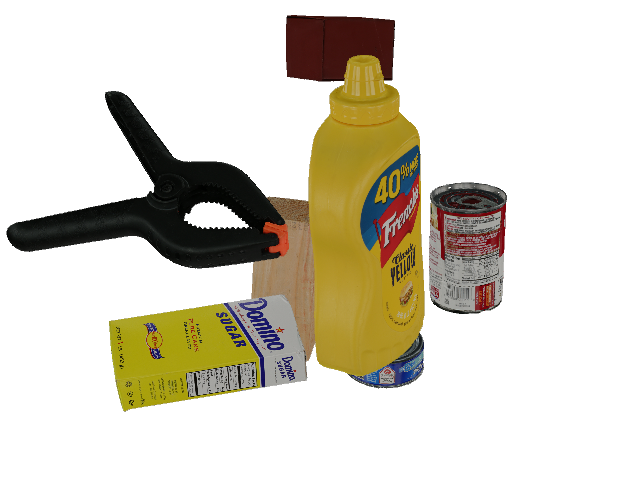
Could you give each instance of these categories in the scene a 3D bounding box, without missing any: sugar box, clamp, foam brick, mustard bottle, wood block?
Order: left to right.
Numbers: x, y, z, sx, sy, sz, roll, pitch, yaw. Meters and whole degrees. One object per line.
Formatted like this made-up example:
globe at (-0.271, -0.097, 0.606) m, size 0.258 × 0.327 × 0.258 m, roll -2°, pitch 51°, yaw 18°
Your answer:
clamp at (-0.119, -0.040, 0.840) m, size 0.210 × 0.164 × 0.036 m, roll 13°, pitch -32°, yaw 11°
sugar box at (-0.108, 0.104, 1.014) m, size 0.176 × 0.048 × 0.093 m, roll -11°, pitch 36°, yaw -9°
wood block at (-0.046, 0.053, 1.501) m, size 0.090 × 0.206 × 0.090 m, roll 7°, pitch 22°, yaw 6°
foam brick at (0.017, -0.160, 0.890) m, size 0.078 × 0.051 × 0.053 m, roll -7°, pitch 17°, yaw -36°
mustard bottle at (0.029, -0.019, 0.655) m, size 0.058 × 0.192 × 0.096 m, roll 14°, pitch 32°, yaw 30°

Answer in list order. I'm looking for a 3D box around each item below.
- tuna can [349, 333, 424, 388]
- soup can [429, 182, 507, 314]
tuna can at (0.068, 0.119, 1.140) m, size 0.086 × 0.034 × 0.086 m, roll 0°, pitch 29°, yaw 0°
soup can at (0.132, 0.007, 0.961) m, size 0.068 × 0.102 × 0.068 m, roll -2°, pitch 23°, yaw 1°
